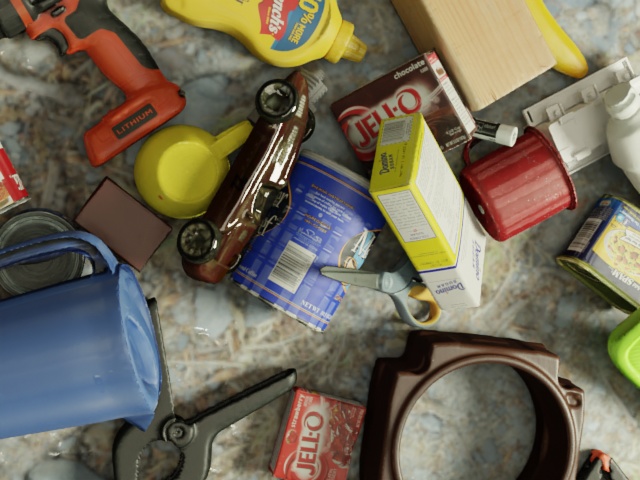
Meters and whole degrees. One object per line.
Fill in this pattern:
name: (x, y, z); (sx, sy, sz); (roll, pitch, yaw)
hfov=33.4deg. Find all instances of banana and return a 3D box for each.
banana: (0.205, -0.245, 1.044); (0.069, 0.037, 0.198); (-21, 98, -8)

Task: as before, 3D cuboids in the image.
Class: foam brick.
foam brick: (-0.181, -0.015, 0.979); (0.078, 0.053, 0.051); (39, 86, -11)

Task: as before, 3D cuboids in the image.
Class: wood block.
wood block: (0.125, -0.232, 1.003); (0.090, 0.090, 0.206); (-30, 99, -6)

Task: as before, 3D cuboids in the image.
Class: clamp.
clamp: (0.302, 0.305, 1.101); (0.120, 0.039, 0.171); (6, 93, -12)
clamp: (-0.125, 0.178, 1.012); (0.164, 0.036, 0.210); (21, 87, -10)

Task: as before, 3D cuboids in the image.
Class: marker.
marker: (0.128, -0.113, 1.019); (0.121, 0.020, 0.020); (17, 91, 22)

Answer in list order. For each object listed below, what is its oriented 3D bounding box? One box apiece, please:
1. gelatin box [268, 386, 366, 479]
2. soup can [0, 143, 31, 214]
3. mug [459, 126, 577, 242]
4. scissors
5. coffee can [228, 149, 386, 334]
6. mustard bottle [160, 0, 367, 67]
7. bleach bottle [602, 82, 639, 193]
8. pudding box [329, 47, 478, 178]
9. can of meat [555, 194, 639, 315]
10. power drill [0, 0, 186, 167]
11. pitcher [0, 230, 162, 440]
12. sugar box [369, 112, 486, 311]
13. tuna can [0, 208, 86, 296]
gelatin box: (-0.003, 0.194, 1.040); (0.073, 0.030, 0.089); (16, 91, -11)
soup can: (-0.310, -0.066, 0.943); (0.068, 0.068, 0.102); (-28, 98, -8)
mug: (0.183, -0.060, 1.034); (0.081, 0.093, 0.117); (-29, 68, -3)
scissors: (0.066, 0.023, 0.992); (0.201, 0.016, 0.096); (36, 65, -49)
coffee can: (-0.006, 0.001, 0.988); (0.102, 0.103, 0.140); (30, 88, -12)
mustard bottle: (-0.044, -0.215, 0.988); (0.191, 0.058, 0.096); (25, 85, -12)
bleach bottle: (0.356, -0.069, 1.031); (0.250, 0.068, 0.102); (40, 90, -31)
pudding box: (0.078, -0.115, 1.001); (0.114, 0.039, 0.090); (-26, 101, 28)
can of meat: (0.303, 0.014, 1.072); (0.102, 0.057, 0.084); (36, 85, -12)
power drill: (-0.223, -0.162, 0.957); (0.184, 0.057, 0.187); (-33, 99, -7)
pitcher: (-0.267, 0.100, 0.922); (0.243, 0.145, 0.149); (-13, 61, 1)
sugar box: (0.101, -0.023, 0.975); (0.048, 0.093, 0.176); (-8, 136, 24)
tuna can: (-0.257, 0.014, 0.976); (0.086, 0.034, 0.086); (-1, 94, -11)
